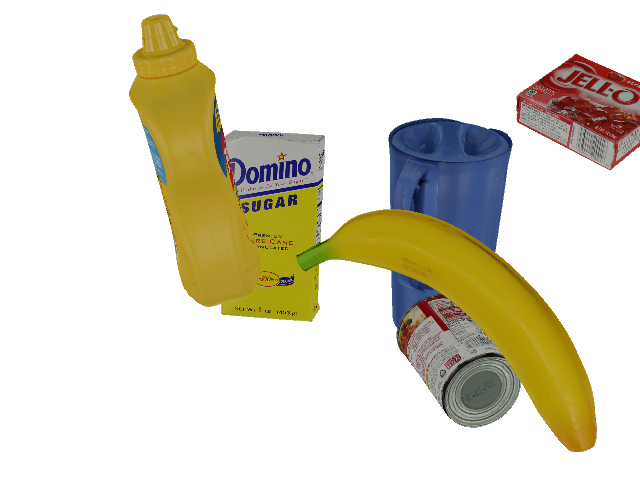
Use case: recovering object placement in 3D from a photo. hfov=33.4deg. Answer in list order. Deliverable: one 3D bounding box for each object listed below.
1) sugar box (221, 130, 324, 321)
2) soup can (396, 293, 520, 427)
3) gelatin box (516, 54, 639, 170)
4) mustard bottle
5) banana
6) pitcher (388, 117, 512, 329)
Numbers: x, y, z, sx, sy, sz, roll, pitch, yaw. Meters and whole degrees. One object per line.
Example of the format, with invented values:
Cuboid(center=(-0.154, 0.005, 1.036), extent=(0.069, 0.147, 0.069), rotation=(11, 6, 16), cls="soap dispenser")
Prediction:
Cuboid(center=(-0.046, -0.014, 1.024), extent=(0.093, 0.176, 0.048), rotation=(3, 15, 8), cls="sugar box")
Cuboid(center=(0.111, 0.096, 0.868), extent=(0.068, 0.068, 0.102), rotation=(0, 25, -18), cls="soup can")
Cuboid(center=(0.202, -0.098, 0.794), extent=(0.073, 0.030, 0.089), rotation=(-35, 52, -28), cls="gelatin box")
Cuboid(center=(-0.088, -0.058, 0.720), extent=(0.058, 0.191, 0.096), rotation=(-14, 27, -3), cls="mustard bottle")
Cuboid(center=(0.084, 0.037, 0.604), extent=(0.198, 0.070, 0.037), rotation=(34, 20, 13), cls="banana")
Cuboid(center=(0.133, -0.004, 1.196), extent=(0.149, 0.243, 0.145), rotation=(-6, 27, -12), cls="pitcher")
